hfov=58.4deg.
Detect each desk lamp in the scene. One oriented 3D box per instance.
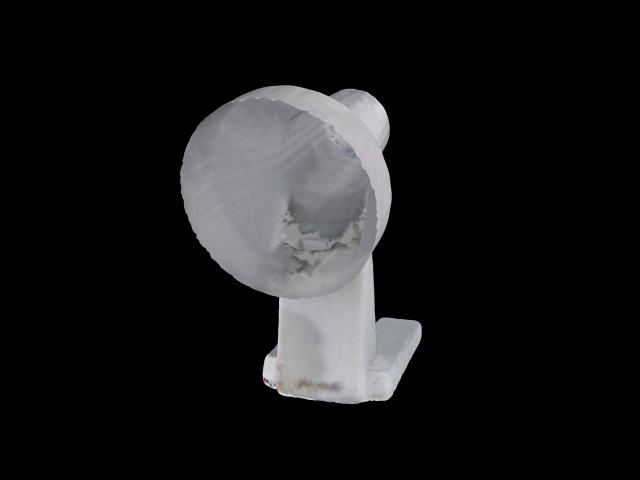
[{"bbox_3d":[0.004,0.001,0.400,0.117,0.213,0.204,4,12,19],"label":"desk lamp"}]
